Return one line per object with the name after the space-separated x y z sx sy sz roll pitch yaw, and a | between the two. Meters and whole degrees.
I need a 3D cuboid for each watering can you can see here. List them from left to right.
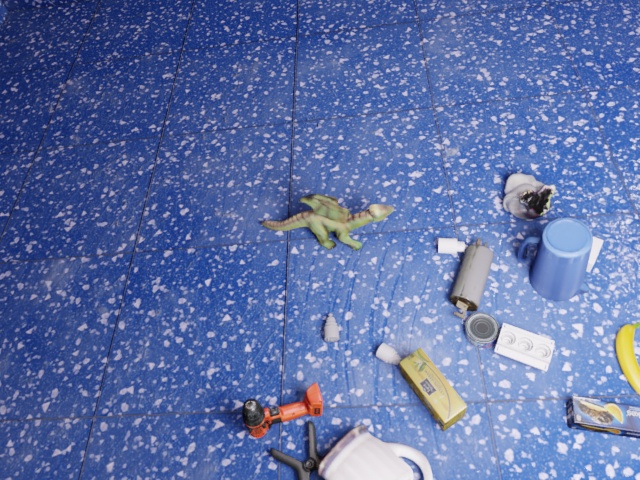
0.083 0.532 1.081 0.352 0.102 0.227 -25 44 -38 | watering can

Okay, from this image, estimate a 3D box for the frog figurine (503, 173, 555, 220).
0.591 -0.129 1.501 0.137 0.121 0.161 -33 21 -2 | frog figurine

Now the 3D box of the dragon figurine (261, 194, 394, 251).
0.004 -0.074 1.471 0.410 0.238 0.125 3 63 9 | dragon figurine
